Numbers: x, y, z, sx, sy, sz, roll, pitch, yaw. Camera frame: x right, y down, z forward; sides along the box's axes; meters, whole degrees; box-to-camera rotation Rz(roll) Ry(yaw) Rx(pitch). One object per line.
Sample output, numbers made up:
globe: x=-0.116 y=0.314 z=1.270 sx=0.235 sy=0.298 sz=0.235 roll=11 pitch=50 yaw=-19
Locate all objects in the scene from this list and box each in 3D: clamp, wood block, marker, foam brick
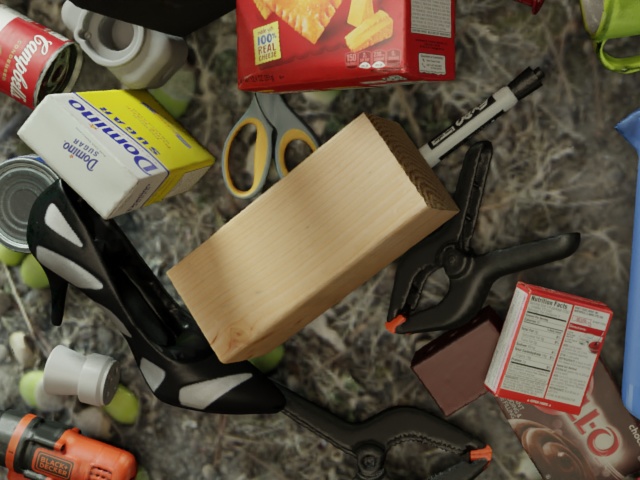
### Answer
clamp: x=0.035 y=0.179 z=0.891 sx=0.210 sy=0.036 sz=0.164 roll=-12 pitch=70 yaw=2
wood block: x=-0.005 y=0.001 z=0.843 sx=0.206 sy=0.090 sz=0.091 roll=-38 pitch=76 yaw=18
clamp: x=0.122 y=0.019 z=0.849 sx=0.120 sy=0.039 sz=0.172 roll=44 pitch=109 yaw=35
marker: x=0.128 y=-0.098 z=0.854 sx=0.121 sy=0.020 sz=0.020 roll=-37 pitch=90 yaw=14
foam brick: x=0.121 y=0.097 z=0.867 sx=0.078 sy=0.053 sz=0.051 roll=-34 pitch=91 yaw=13

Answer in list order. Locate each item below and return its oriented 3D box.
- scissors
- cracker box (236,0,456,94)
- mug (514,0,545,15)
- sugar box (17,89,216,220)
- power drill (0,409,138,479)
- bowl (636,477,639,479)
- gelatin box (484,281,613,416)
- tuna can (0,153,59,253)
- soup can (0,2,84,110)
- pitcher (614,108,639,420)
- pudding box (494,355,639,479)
scissors: x=-0.027 y=-0.125 z=0.882 sx=0.096 sy=0.016 sz=0.202 roll=17 pitch=101 yaw=6
cracker box: x=0.014 y=-0.220 z=0.790 sx=0.164 sy=0.071 sz=0.214 roll=3 pitch=96 yaw=40
mug: x=0.142 y=-0.235 z=0.791 sx=0.081 sy=0.093 sz=0.117 roll=22 pitch=124 yaw=12
sugar box: x=-0.151 y=-0.072 z=0.831 sx=0.093 sy=0.176 sz=0.048 roll=44 pitch=103 yaw=2
power drill: x=-0.270 y=0.249 z=0.964 sx=0.184 sy=0.057 sz=0.188 roll=17 pitch=101 yaw=8
bowl: x=0.312 y=0.225 z=0.845 sx=0.162 sy=0.055 sz=0.162 roll=2 pitch=102 yaw=7
gelatin box: x=0.175 y=0.083 z=0.818 sx=0.073 sy=0.030 sz=0.089 roll=14 pitch=98 yaw=-14
tuna can: x=-0.251 y=-0.032 z=0.930 sx=0.086 sy=0.033 sz=0.086 roll=2 pitch=99 yaw=11
soup can: x=-0.260 y=-0.158 z=0.895 sx=0.102 sy=0.068 sz=0.068 roll=29 pitch=103 yaw=6
pitcher: x=0.302 y=0.020 z=0.784 sx=0.144 sy=0.149 sz=0.243 roll=-4 pitch=105 yaw=-28
pudding box: x=0.206 y=0.147 z=0.865 sx=0.090 sy=0.039 sz=0.113 roll=-30 pitch=93 yaw=13
